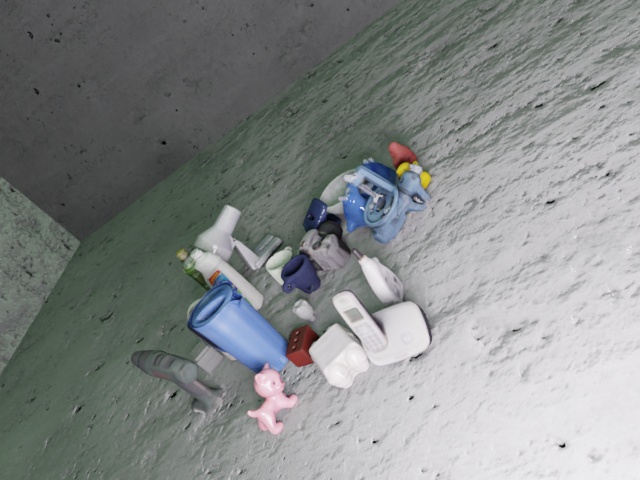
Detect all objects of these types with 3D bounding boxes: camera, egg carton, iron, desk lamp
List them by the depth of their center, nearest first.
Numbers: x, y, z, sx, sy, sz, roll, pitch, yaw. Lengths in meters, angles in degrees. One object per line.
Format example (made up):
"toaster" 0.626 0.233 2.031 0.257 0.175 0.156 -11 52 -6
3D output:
"egg carton" 0.041 0.247 1.230 0.107 0.069 0.150 -45 27 -4
"camera" 0.015 0.006 1.580 0.142 0.101 0.137 -8 43 48
"iron" 0.135 -0.148 1.597 0.118 0.142 0.258 -13 39 44
"desk lamp" -0.269 0.003 1.837 0.203 0.214 0.117 -50 28 -13

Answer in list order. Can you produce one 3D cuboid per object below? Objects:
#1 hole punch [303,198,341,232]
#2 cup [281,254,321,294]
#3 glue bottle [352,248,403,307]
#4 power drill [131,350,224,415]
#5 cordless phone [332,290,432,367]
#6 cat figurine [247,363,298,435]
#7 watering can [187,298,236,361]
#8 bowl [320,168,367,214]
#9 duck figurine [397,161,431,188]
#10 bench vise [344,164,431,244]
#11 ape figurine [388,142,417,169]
"hole punch" -0.007 -0.061 1.715 0.101 0.091 0.108 -45 27 -4
"cup" -0.048 0.109 1.521 0.091 0.095 0.118 -12 40 44
"glue bottle" 0.123 0.075 1.256 0.037 0.173 0.078 -25 32 30
"power drill" -0.356 0.353 1.451 0.228 0.209 0.076 -10 41 46
"cordless phone" 0.121 0.156 1.129 0.147 0.185 0.094 -28 31 26
"cat figurine" -0.115 0.340 1.252 0.067 0.118 0.128 -10 41 46
"watering can" -0.277 0.227 1.545 0.101 0.194 0.172 -48 28 -10
"bowl" 0.083 -0.133 1.718 0.167 0.075 0.167 -32 29 20
"duck figurine" 0.238 -0.167 1.548 0.104 0.086 0.077 -44 27 -2
"bench vise" 0.161 -0.127 1.446 0.121 0.220 0.208 -1 48 52
"ape figurine" 0.233 -0.250 1.668 0.078 0.092 0.076 -50 28 -15
